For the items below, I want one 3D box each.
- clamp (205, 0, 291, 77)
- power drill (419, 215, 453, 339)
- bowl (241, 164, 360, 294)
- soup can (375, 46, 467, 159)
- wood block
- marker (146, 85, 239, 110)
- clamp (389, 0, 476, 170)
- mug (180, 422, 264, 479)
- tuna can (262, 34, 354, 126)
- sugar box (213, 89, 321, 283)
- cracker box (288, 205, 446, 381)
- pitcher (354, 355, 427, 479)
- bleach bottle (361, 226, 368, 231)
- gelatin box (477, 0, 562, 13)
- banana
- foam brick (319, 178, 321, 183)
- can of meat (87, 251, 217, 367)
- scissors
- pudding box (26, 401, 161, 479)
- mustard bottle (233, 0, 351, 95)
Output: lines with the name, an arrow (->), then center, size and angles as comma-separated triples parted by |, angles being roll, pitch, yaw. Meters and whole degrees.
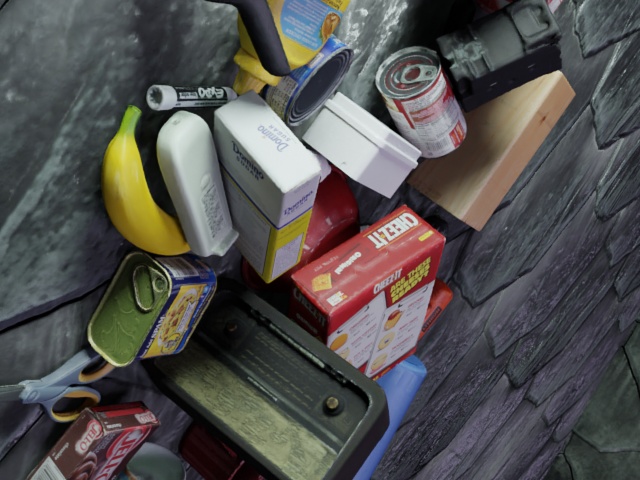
clamp -> -0.052, -0.187, 0.760 | 0.171, 0.039, 0.120 | 14, 106, -39
power drill -> 0.122, 0.062, 1.436 | 0.184, 0.057, 0.187 | -49, 153, 0
bowl -> -0.007, 0.001, 1.126 | 0.162, 0.055, 0.162 | -40, 152, -27
soup can -> 0.105, -0.138, 1.091 | 0.068, 0.069, 0.102 | -47, 139, -12
wood block -> 0.208, -0.124, 1.296 | 0.206, 0.090, 0.090 | -55, 155, 6
marker -> -0.093, -0.115, 0.863 | 0.120, 0.020, 0.020 | -12, 133, -55
clamp -> 0.140, -0.155, 1.191 | 0.164, 0.036, 0.210 | 16, 110, -54
mug -> -0.109, 0.240, 1.233 | 0.093, 0.082, 0.117 | -46, 155, -16
tuna can -> -0.011, -0.143, 0.930 | 0.086, 0.034, 0.086 | -47, 169, -12
sugar box -> -0.050, -0.041, 0.902 | 0.048, 0.093, 0.176 | -34, 164, -23
cracker box -> 0.041, 0.083, 1.158 | 0.164, 0.072, 0.214 | -32, 149, -28
pitcher -> 0.038, 0.250, 1.460 | 0.243, 0.145, 0.149 | -60, -167, 6
bleach bottle -> 0.012, 0.102, 1.289 | 0.102, 0.068, 0.251 | -8, 133, -55
gelatin box -> 0.224, -0.272, 1.146 | 0.089, 0.073, 0.030 | -54, 155, 4
banana -> -0.139, -0.027, 0.877 | 0.069, 0.037, 0.198 | -46, 155, -15
foam brick -> -0.043, -0.036, 1.015 | 0.051, 0.053, 0.078 | -23, 143, -49
can of meat -> -0.147, 0.060, 0.956 | 0.102, 0.057, 0.083 | -59, 157, 15
scissors -> -0.236, 0.117, 0.922 | 0.096, 0.016, 0.201 | -50, 157, -2
pudding box -> -0.219, 0.207, 1.029 | 0.114, 0.039, 0.089 | -48, 158, 16
mustard bottle -> -0.014, -0.197, 0.845 | 0.192, 0.058, 0.096 | -58, 154, 11
